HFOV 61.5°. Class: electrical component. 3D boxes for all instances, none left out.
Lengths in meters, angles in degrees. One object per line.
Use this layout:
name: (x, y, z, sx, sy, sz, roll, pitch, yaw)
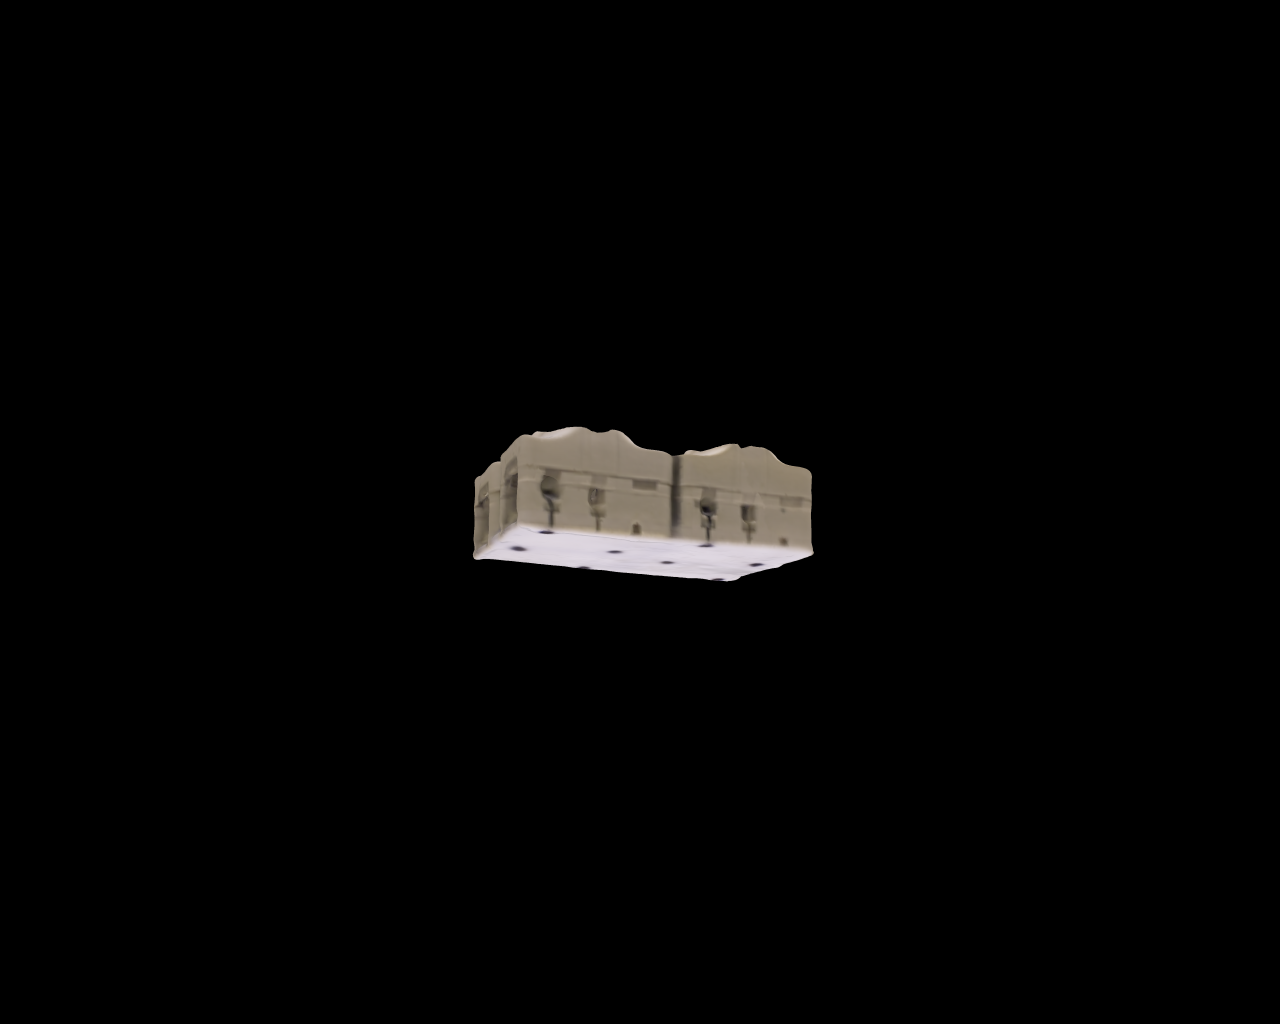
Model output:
electrical component: (0.001, -0.003, 0.650, 0.186, 0.060, 0.105, 6, -15, -22)
